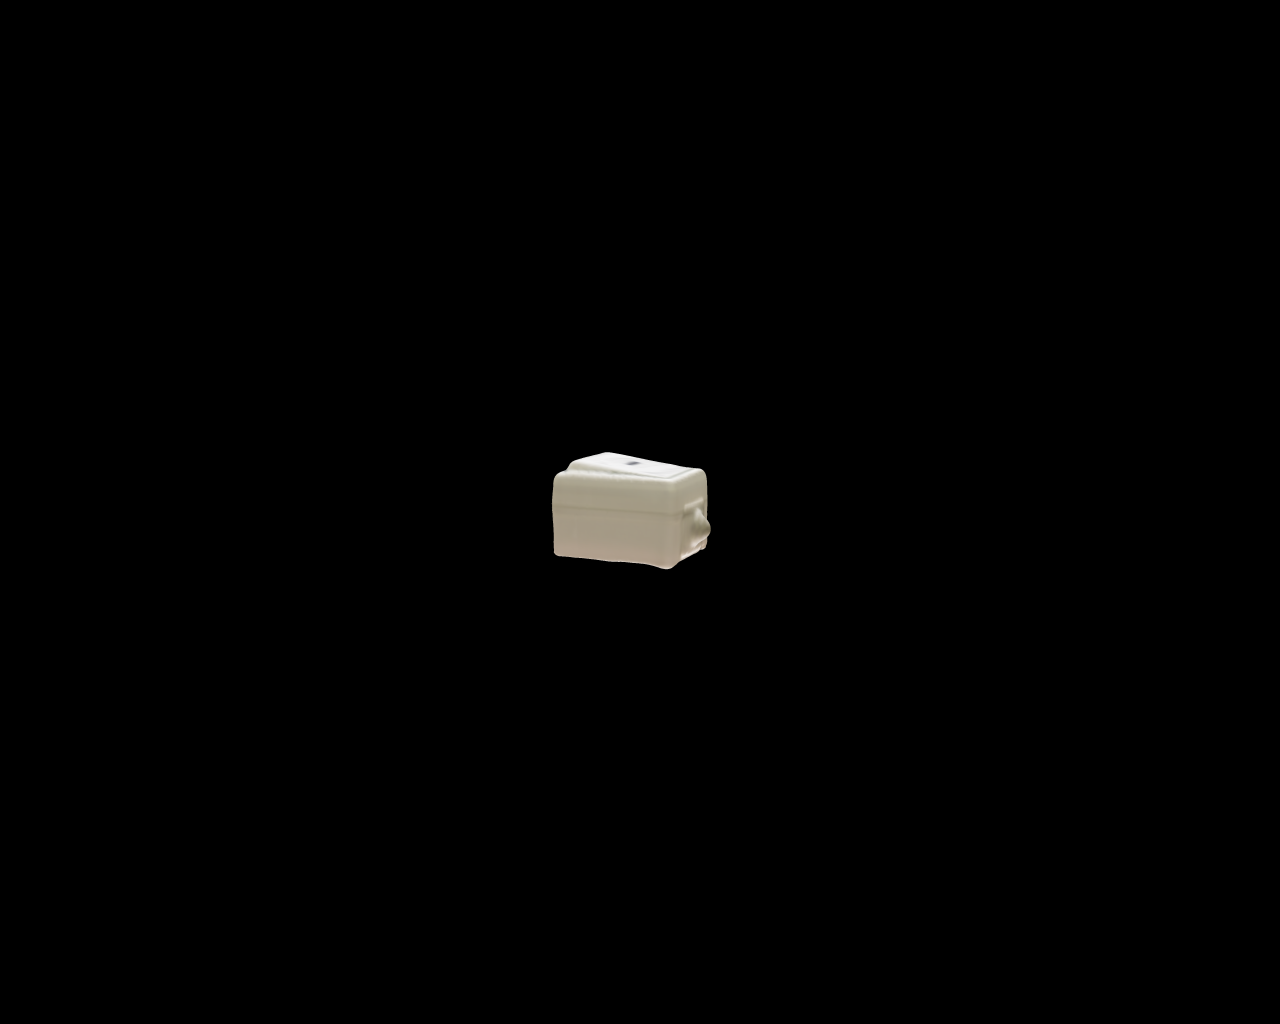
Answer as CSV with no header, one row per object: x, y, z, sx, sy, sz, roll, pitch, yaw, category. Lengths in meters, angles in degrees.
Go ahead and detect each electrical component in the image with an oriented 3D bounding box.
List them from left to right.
0.001,-0.003,0.650,0.096,0.061,0.062,5,12,24,electrical component
